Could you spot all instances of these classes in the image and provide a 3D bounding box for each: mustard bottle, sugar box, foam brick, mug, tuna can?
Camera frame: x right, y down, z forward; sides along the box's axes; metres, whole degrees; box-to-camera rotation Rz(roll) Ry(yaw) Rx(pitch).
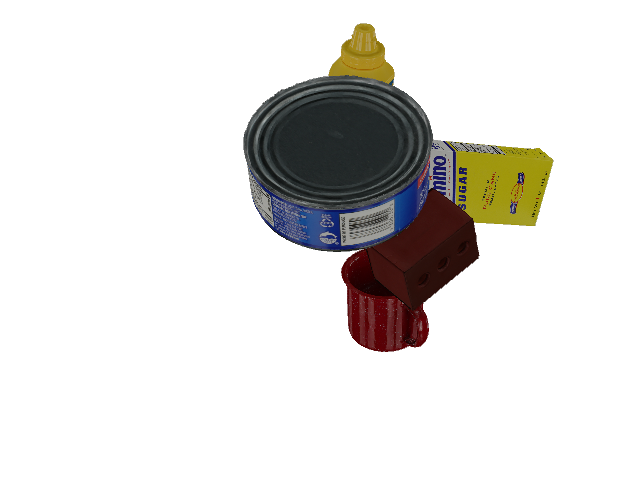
[{"bbox_3d":[0.037,-0.120,1.034,0.058,0.192,0.096,21,42,22],"label":"mustard bottle"},{"bbox_3d":[0.187,-0.069,1.296,0.176,0.093,0.048,1,25,-20],"label":"sugar box"},{"bbox_3d":[0.083,0.007,0.867,0.078,0.053,0.051,-38,50,-17],"label":"foam brick"},{"bbox_3d":[0.077,0.070,1.138,0.093,0.081,0.117,-24,41,-27],"label":"mug"},{"bbox_3d":[0.009,-0.036,0.494,0.086,0.086,0.034,0,-41,4],"label":"tuna can"}]
